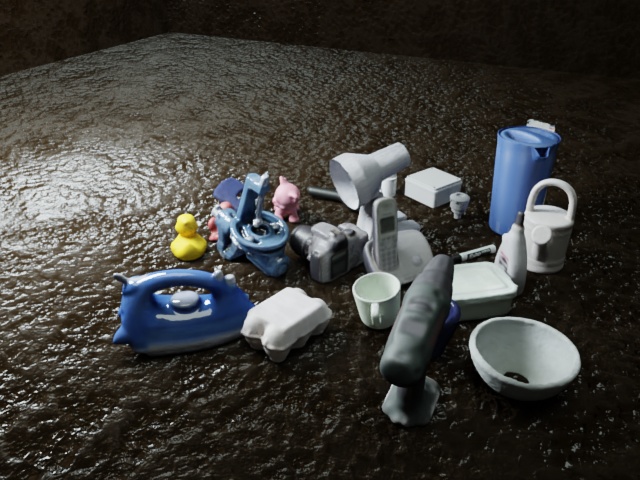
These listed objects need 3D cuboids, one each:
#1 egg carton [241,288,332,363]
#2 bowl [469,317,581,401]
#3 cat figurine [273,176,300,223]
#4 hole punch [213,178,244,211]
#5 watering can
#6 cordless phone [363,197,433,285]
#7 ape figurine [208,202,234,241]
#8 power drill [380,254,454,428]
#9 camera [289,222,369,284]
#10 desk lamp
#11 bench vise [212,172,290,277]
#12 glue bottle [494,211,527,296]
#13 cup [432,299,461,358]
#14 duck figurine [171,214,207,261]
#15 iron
[{"bbox_3d":[-0.057,0.143,0.997,0.107,0.069,0.151,23,37,34],"label":"egg carton"},{"bbox_3d":[0.316,0.198,0.904,0.167,0.075,0.167,1,30,0],"label":"bowl"},{"bbox_3d":[-0.081,-0.105,1.381,0.067,0.118,0.127,-2,30,-5],"label":"cat figurine"},{"bbox_3d":[-0.195,-0.095,1.388,0.101,0.091,0.109,9,31,14],"label":"hole punch"},{"bbox_3d":[0.473,-0.031,1.188,0.101,0.194,0.173,3,30,5],"label":"watering can"},{"bbox_3d":[0.160,-0.004,1.143,0.148,0.185,0.093,-16,34,-27],"label":"cordless phone"},{"bbox_3d":[-0.214,-0.044,1.298,0.076,0.092,0.077,-21,36,-33],"label":"ape figurine"},{"bbox_3d":[0.144,0.157,0.838,0.075,0.208,0.230,12,32,20],"label":"power drill"},{"bbox_3d":[0.011,0.004,1.210,0.143,0.101,0.136,-25,39,-37],"label":"camera"},{"bbox_3d":[0.125,-0.108,1.295,0.204,0.214,0.117,-14,33,-24],"label":"desk lamp"},{"bbox_3d":[-0.155,-0.044,1.170,0.206,0.220,0.122,13,32,20],"label":"bench vise"},{"bbox_3d":[0.376,0.021,1.115,0.037,0.173,0.078,-7,31,-13],"label":"glue bottle"},{"bbox_3d":[0.188,0.143,0.977,0.091,0.095,0.118,4,30,6],"label":"cup"},{"bbox_3d":[-0.288,-0.012,1.248,0.077,0.086,0.104,-6,31,-12],"label":"duck figurine"},{"bbox_3d":[-0.225,0.105,0.989,0.258,0.141,0.118,-6,30,-11],"label":"iron"}]
